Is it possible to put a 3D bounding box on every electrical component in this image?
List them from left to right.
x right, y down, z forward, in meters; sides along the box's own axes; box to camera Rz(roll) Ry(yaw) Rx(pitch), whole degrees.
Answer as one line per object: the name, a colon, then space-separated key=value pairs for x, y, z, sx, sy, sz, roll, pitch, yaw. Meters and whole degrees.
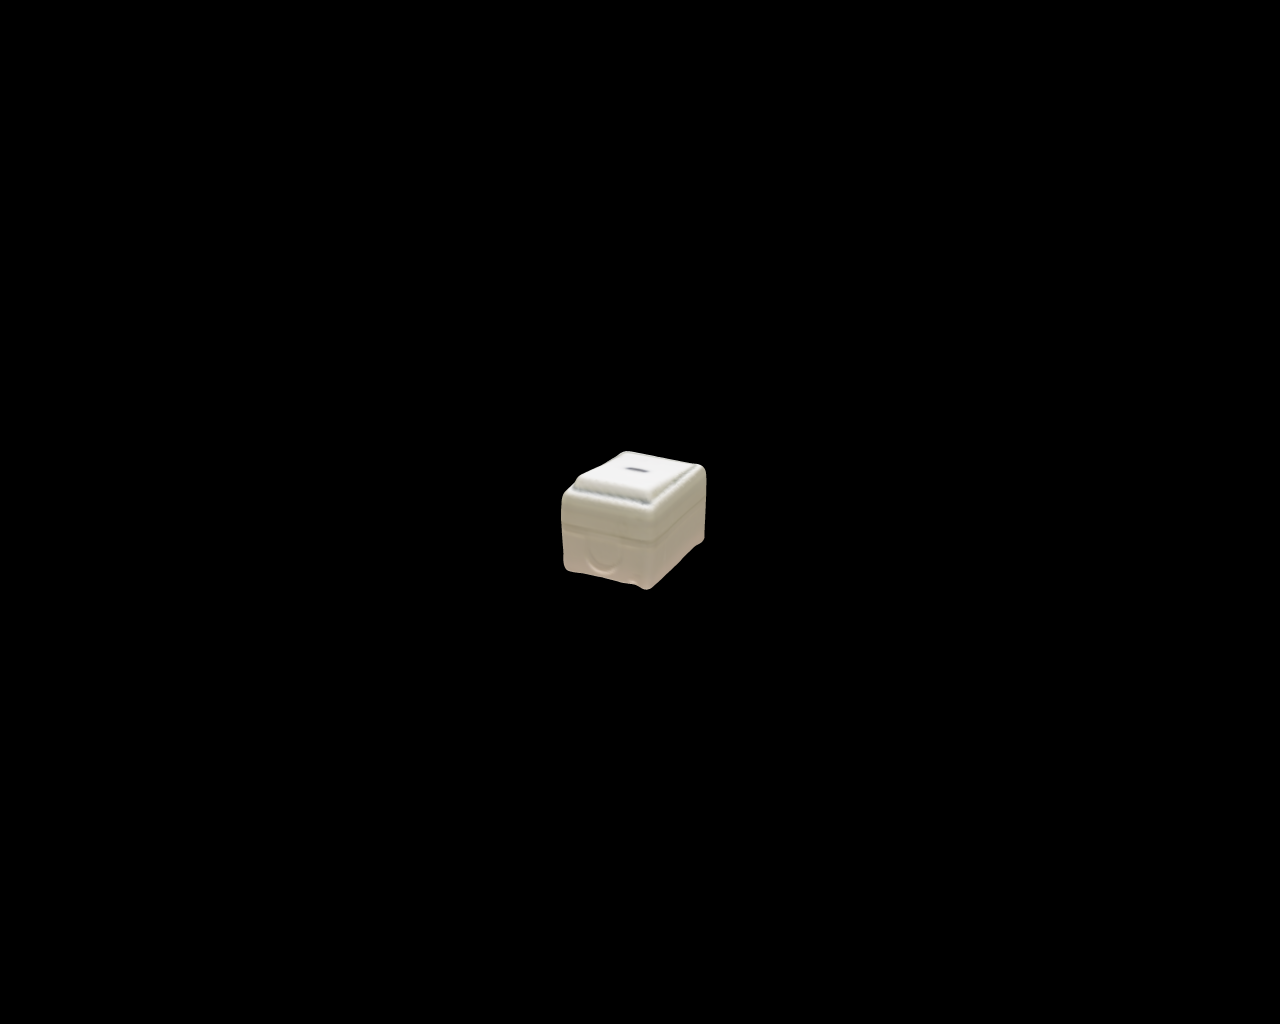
electrical component: x=0.001 y=-0.003 z=0.650 sx=0.062 sy=0.061 sz=0.096 roll=12 pitch=27 yaw=25
